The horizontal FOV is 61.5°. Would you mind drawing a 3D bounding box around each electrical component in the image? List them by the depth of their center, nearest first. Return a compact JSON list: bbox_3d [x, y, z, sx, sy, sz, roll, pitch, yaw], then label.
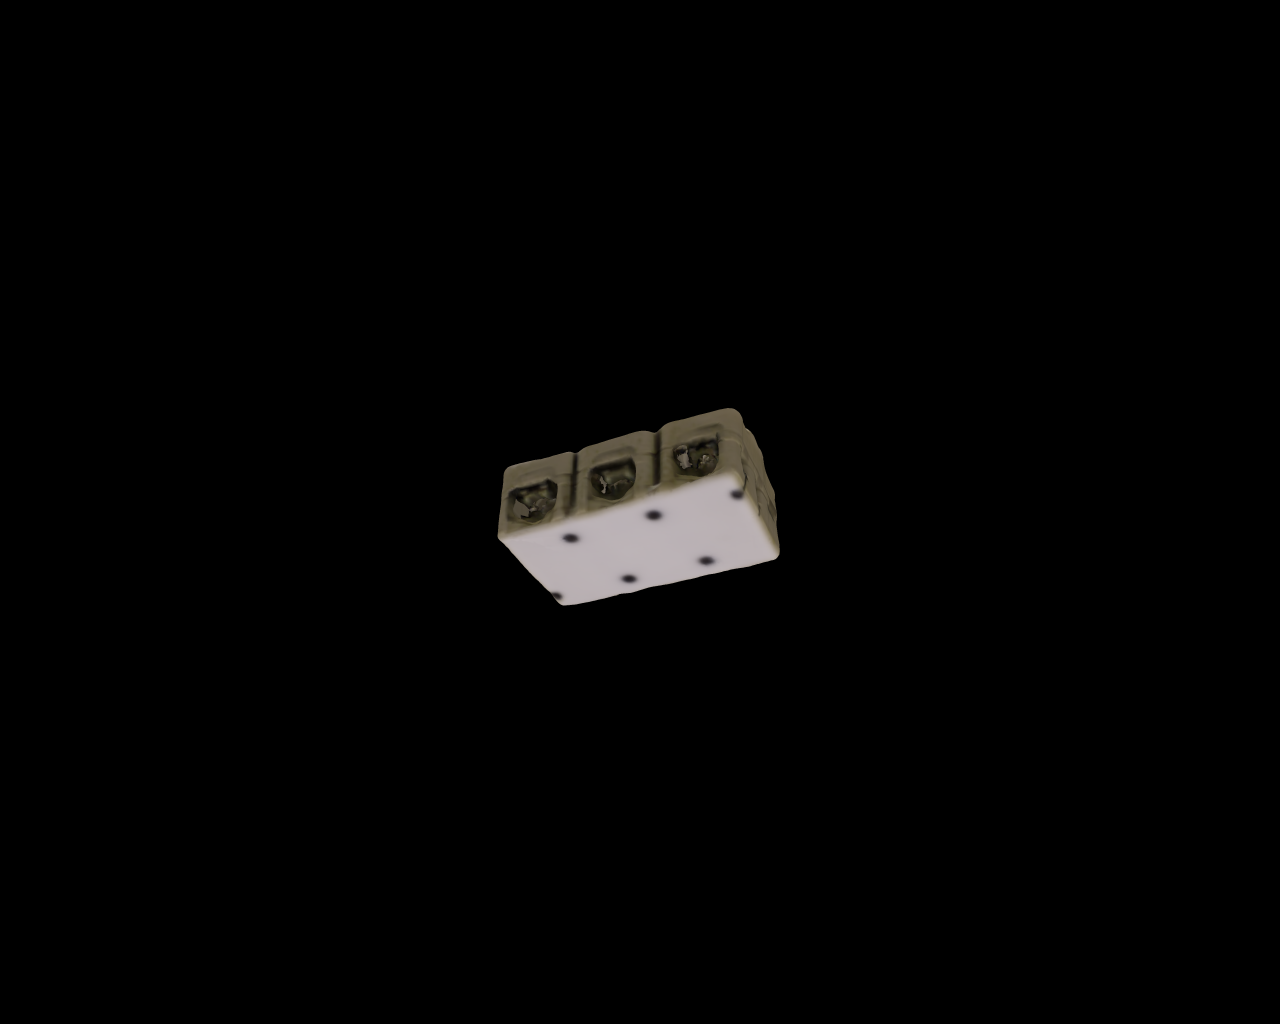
[{"bbox_3d":[0.001,-0.003,0.650,0.150,0.062,0.089,-14,-40,17],"label":"electrical component"}]
